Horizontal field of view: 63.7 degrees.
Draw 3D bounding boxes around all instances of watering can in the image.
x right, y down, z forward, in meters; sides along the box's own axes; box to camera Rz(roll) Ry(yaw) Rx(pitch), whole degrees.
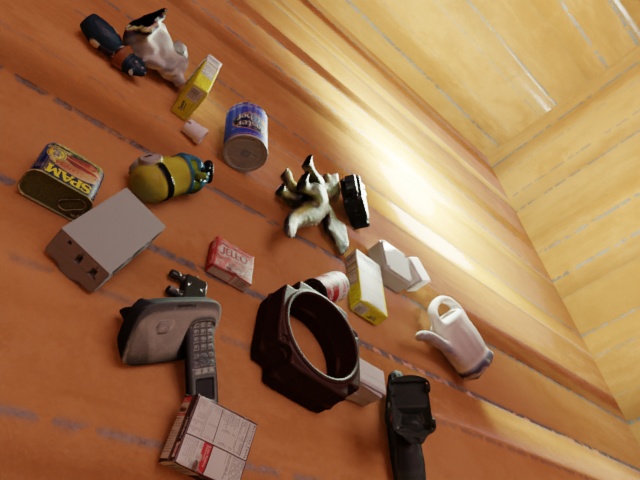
[{"bbox_3d":[0.349,0.269,1.351,0.225,0.102,0.351,55,28,6],"label":"watering can"}]

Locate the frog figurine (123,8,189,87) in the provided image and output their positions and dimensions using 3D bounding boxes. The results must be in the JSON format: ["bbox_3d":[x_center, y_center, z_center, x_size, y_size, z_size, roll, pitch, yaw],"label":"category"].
[{"bbox_3d":[-0.370,-0.426,1.178,0.140,0.123,0.156,-109,-177,-47],"label":"frog figurine"}]

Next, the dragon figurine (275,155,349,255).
[{"bbox_3d":[0.004,-0.064,1.265,0.239,0.121,0.420,46,29,-27],"label":"dragon figurine"}]
